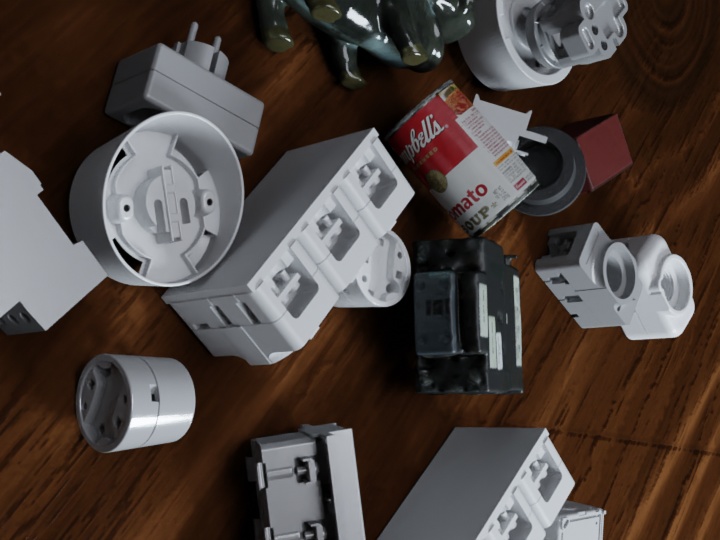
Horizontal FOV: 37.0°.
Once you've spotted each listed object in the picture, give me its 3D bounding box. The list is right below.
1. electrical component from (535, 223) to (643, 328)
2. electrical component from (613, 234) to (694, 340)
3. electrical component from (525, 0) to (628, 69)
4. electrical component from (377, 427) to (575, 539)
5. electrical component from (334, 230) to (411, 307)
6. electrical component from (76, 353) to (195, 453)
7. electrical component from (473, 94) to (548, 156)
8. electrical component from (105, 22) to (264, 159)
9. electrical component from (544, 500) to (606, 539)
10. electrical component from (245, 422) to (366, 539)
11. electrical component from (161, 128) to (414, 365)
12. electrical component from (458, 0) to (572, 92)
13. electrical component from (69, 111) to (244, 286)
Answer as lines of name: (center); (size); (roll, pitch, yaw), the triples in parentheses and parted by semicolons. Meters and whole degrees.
electrical component: (0.207, 0.006, 0.949); (0.089, 0.056, 0.050); (47, 55, -29)
electrical component: (0.271, 0.016, 1.007); (0.053, 0.059, 0.095); (-48, 116, -37)
electrical component: (0.169, -0.192, 0.852); (0.078, 0.057, 0.058); (-51, 118, -35)
electrical component: (0.080, 0.188, 0.780); (0.150, 0.089, 0.061); (-48, 117, -36)
electrical component: (0.000, 0.000, 0.757); (0.055, 0.047, 0.055); (7, 79, -43)
electrical component: (-0.129, 0.076, 0.620); (0.047, 0.055, 0.055); (4, 81, -47)
electrical component: (0.105, -0.103, 0.855); (0.042, 0.081, 0.063); (-48, 155, -78)
electrical component: (-0.104, -0.118, 0.673); (0.083, 0.047, 0.075); (26, 67, -39)
electrical component: (0.154, 0.236, 0.868); (0.062, 0.061, 0.096); (4, 89, -43)
electrical component: (-0.033, 0.164, 0.687); (0.063, 0.079, 0.121); (-7, 89, -15)
electrical component: (-0.041, -0.015, 0.691); (0.061, 0.089, 0.150); (54, 52, -25)
electrical component: (0.125, -0.201, 0.895); (0.108, 0.060, 0.108); (7, 80, -43)
electrical component: (-0.119, -0.039, 0.636); (0.099, 0.064, 0.099); (7, 79, -43)
